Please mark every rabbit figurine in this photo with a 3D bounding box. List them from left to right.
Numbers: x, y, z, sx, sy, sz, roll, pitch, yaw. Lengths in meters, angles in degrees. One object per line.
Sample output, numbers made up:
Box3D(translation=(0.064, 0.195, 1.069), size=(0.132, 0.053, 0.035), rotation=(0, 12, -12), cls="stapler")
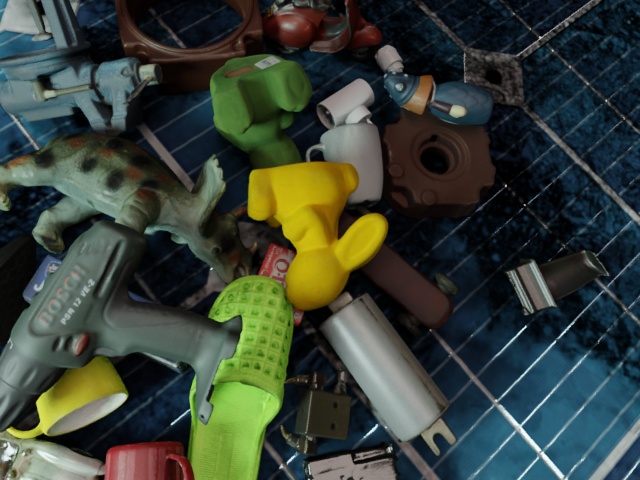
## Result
Box3D(translation=(-0.084, -0.145, 0.712), size=(0.121, 0.170, 0.159), rotation=(-31, 36, -19), cls="rabbit figurine")
Box3D(translation=(-0.001, -0.002, 0.655), size=(0.162, 0.122, 0.173), rotation=(-4, 78, -1), cls="rabbit figurine")

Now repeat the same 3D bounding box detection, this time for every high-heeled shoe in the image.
Box3D(translation=(-0.437, 0.088, 0.610), size=(0.145, 0.086, 0.249), rotation=(18, 67, 15), cls="high-heeled shoe")

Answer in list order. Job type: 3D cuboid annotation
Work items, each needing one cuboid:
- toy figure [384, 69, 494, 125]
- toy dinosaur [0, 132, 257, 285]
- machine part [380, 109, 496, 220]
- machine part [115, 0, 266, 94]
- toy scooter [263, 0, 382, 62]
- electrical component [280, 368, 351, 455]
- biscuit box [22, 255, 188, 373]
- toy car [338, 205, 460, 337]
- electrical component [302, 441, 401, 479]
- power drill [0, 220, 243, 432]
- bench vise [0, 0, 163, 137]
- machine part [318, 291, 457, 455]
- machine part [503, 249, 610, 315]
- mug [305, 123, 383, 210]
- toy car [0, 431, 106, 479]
Box3D(translation=(0.161, -0.197, 0.746), size=(0.155, 0.064, 0.057), rotation=(13, 104, 2), cls="toy figure")
Box3D(translation=(-0.264, -0.067, 0.672), size=(0.405, 0.131, 0.192), rotation=(27, 58, 7), cls="toy dinosaur")
Box3D(translation=(0.166, -0.114, 0.775), size=(0.179, 0.056, 0.179), rotation=(3, 69, -8), cls="machine part")
Box3D(translation=(-0.189, -0.323, 0.784), size=(0.201, 0.087, 0.201), rotation=(-10, 73, -10), cls="machine part")
Box3D(translation=(0.007, -0.327, 0.786), size=(0.184, 0.135, 0.075), rotation=(7, 72, -4), cls="toy scooter")
Box3D(translation=(-0.005, 0.205, 0.646), size=(0.078, 0.045, 0.102), rotation=(14, 69, -33), cls="electrical component")
Box3D(translation=(-0.244, 0.090, 0.641), size=(0.203, 0.062, 0.059), rotation=(24, 68, 0), cls="biscuit box")
Box3D(translation=(0.089, 0.039, 0.711), size=(0.202, 0.053, 0.089), rotation=(40, 89, 9), cls="toy car")
Box3D(translation=(0.030, 0.299, 0.609), size=(0.134, 0.058, 0.115), rotation=(-9, 70, -12), cls="electrical component")
Box3D(translation=(-0.195, 0.112, 0.537), size=(0.207, 0.086, 0.232), rotation=(23, 85, -4), cls="power drill")
Box3D(translation=(-0.322, -0.248, 0.679), size=(0.224, 0.240, 0.129), rotation=(-1, 28, 19), cls="bench vise")
Box3D(translation=(0.076, 0.153, 0.656), size=(0.079, 0.079, 0.243), rotation=(-34, 79, -17), cls="machine part")
Box3D(translation=(0.330, 0.051, 0.749), size=(0.139, 0.039, 0.084), rotation=(-17, 69, -12), cls="machine part")
Box3D(translation=(0.039, -0.097, 0.738), size=(0.109, 0.081, 0.107), rotation=(-9, 80, -20), cls="mug")
Box3D(translation=(-0.330, 0.245, 0.577), size=(0.202, 0.056, 0.073), rotation=(19, 69, 0), cls="toy car")
